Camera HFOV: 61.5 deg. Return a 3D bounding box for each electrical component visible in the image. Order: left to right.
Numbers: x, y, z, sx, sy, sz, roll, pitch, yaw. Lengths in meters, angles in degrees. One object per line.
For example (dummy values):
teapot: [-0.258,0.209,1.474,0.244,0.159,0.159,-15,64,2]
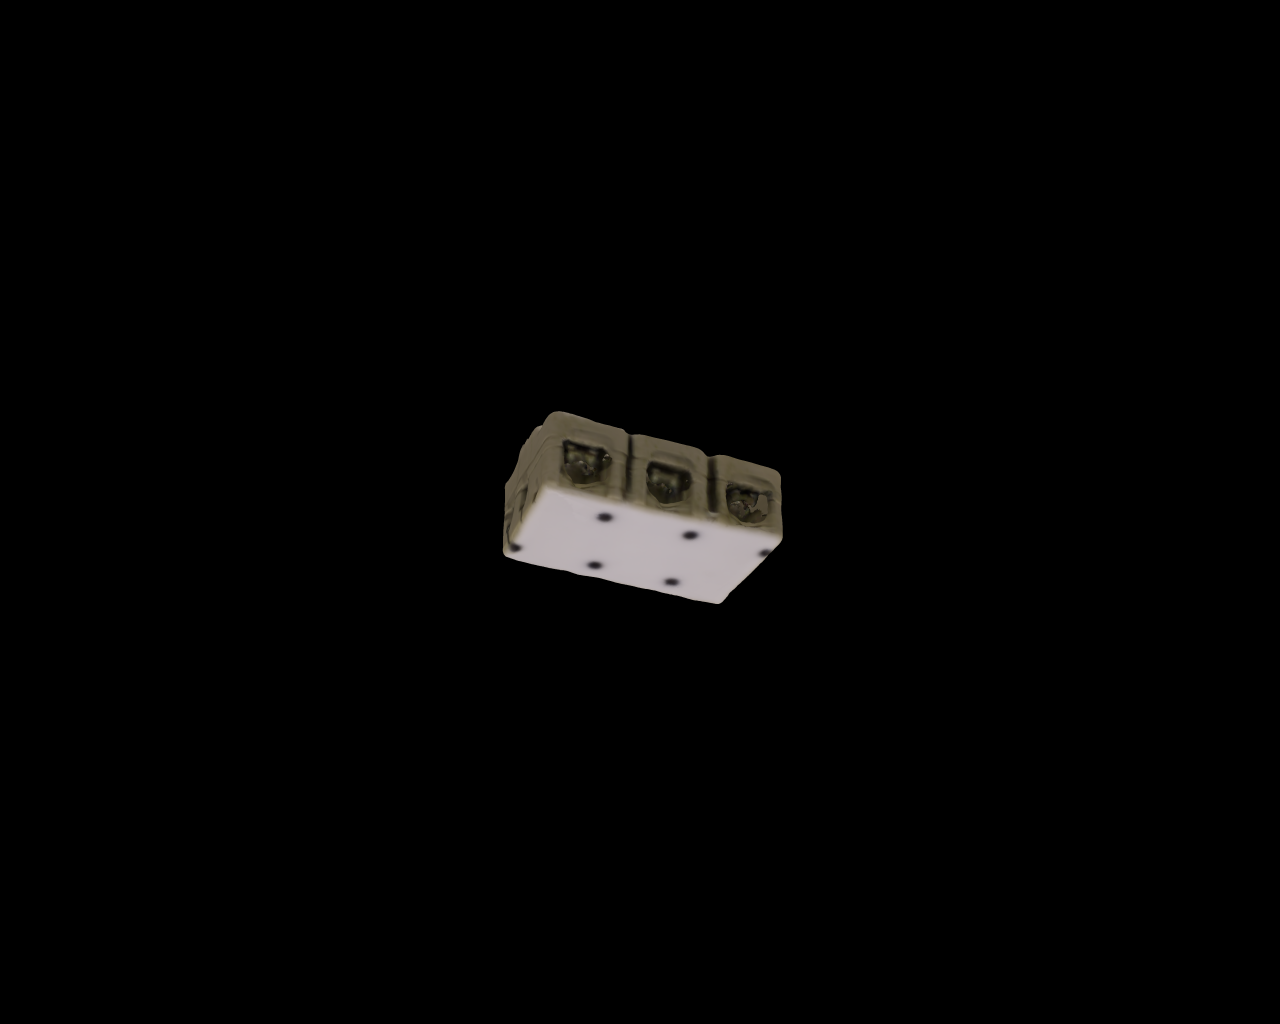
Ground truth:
electrical component: [0.001,-0.003,0.650,0.150,0.062,0.089,14,-36,-20]
